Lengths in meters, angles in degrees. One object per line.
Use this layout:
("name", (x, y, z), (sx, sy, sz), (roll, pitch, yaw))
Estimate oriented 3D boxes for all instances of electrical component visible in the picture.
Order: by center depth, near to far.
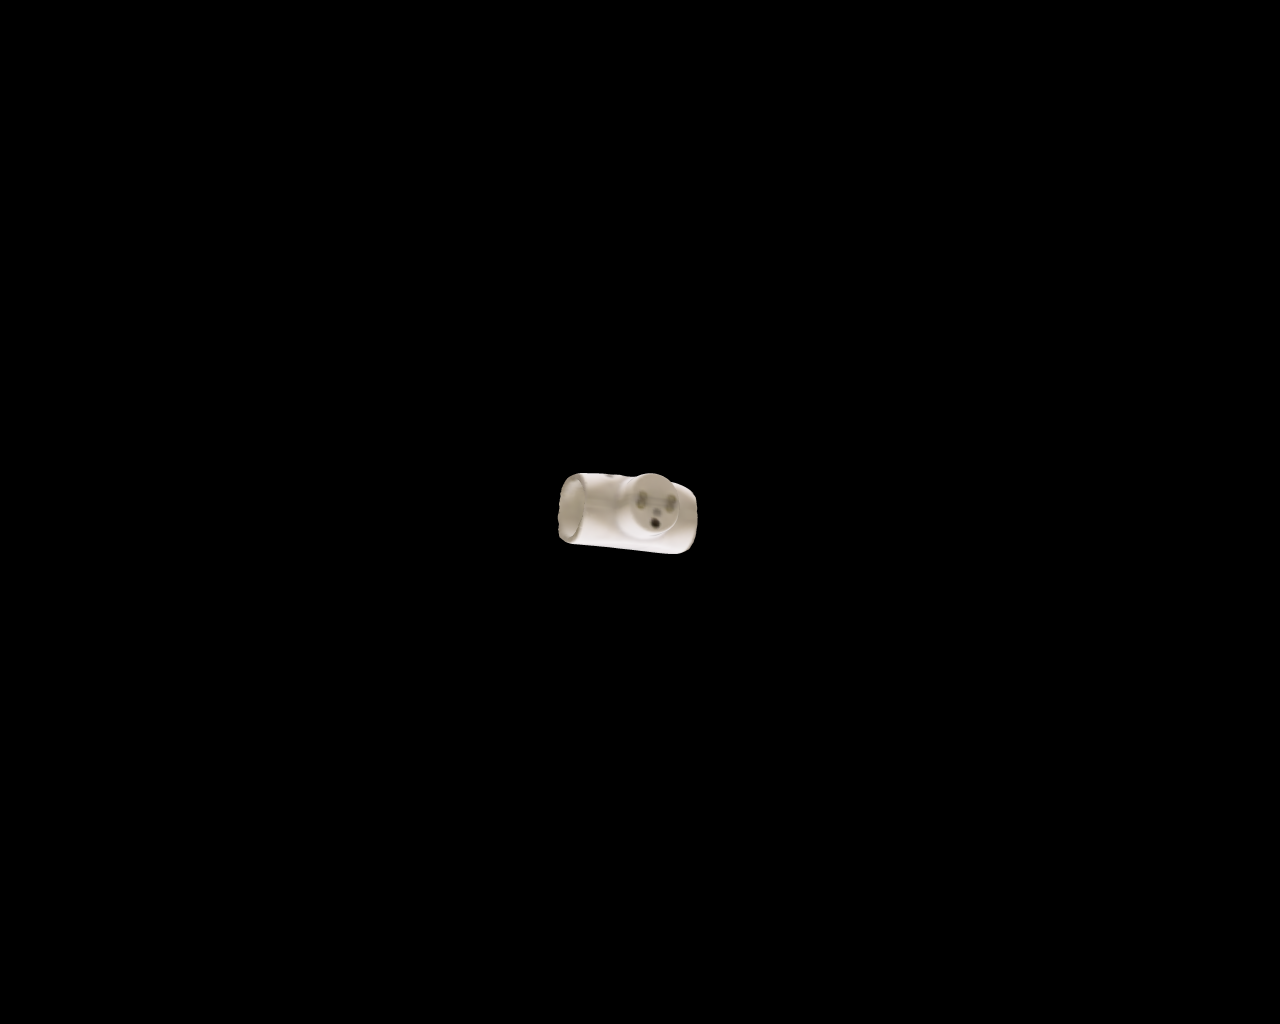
("electrical component", (0.001, -0.003, 0.650), (0.077, 0.044, 0.079), (7, -15, -26))
